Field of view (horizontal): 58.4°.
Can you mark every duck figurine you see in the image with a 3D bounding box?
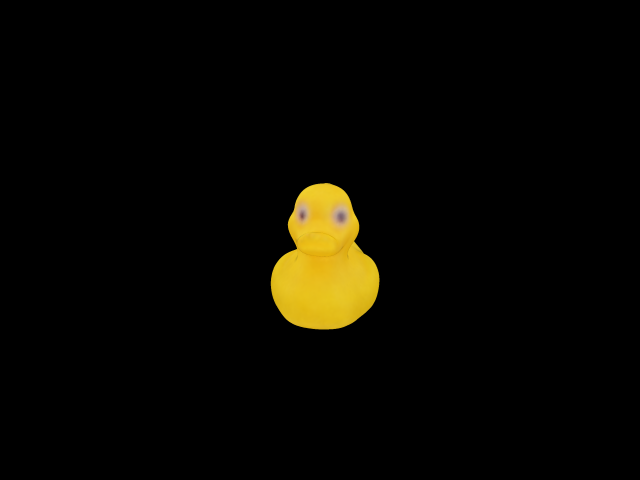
[{"bbox_3d":[0.004,0.001,0.400,0.077,0.086,0.104,3,22,7],"label":"duck figurine"}]
